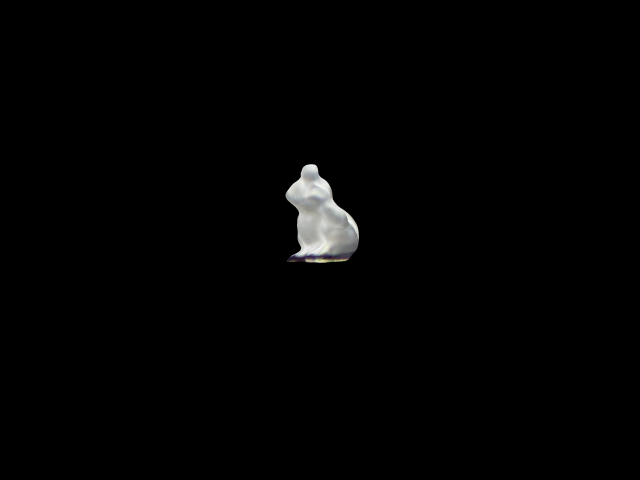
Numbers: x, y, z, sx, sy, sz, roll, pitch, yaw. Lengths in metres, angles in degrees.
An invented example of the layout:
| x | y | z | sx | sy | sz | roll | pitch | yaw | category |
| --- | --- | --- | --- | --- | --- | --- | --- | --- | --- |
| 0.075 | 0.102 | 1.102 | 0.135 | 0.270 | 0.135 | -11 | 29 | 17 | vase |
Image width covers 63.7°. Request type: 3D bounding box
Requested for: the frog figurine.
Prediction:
| x | y | z | sx | sy | sz | roll | pitch | yaw | category |
| --- | --- | --- | --- | --- | --- | --- | --- | --- | --- |
| 0.003 | -0.043 | 0.850 | 0.123 | 0.160 | 0.137 | 1 | -2 | -11 | frog figurine |
